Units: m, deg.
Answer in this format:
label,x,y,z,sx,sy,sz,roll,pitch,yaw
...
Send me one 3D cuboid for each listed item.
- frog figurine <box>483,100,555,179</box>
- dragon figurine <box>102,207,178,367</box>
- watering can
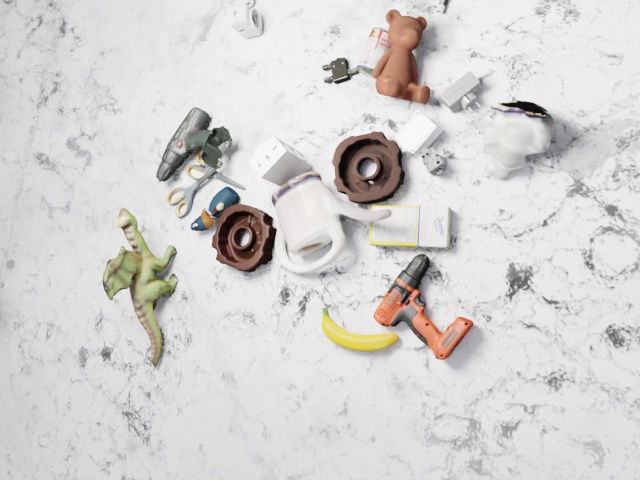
label,x,y,z,sx,sy,sz,roll,pitch,yaw
frog figurine,0.411,-0.206,1.080,0.138,0.125,0.156,12,123,17
dragon figurine,-0.478,0.117,1.323,0.122,0.241,0.415,-11,75,18
watering can,0.004,-0.060,1.196,0.343,0.104,0.227,-33,71,35
